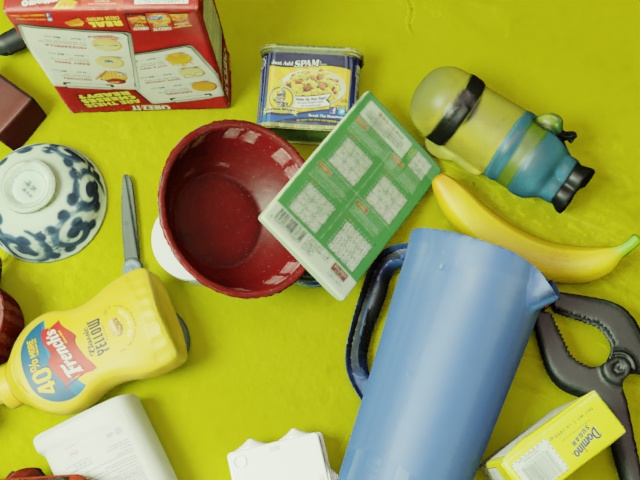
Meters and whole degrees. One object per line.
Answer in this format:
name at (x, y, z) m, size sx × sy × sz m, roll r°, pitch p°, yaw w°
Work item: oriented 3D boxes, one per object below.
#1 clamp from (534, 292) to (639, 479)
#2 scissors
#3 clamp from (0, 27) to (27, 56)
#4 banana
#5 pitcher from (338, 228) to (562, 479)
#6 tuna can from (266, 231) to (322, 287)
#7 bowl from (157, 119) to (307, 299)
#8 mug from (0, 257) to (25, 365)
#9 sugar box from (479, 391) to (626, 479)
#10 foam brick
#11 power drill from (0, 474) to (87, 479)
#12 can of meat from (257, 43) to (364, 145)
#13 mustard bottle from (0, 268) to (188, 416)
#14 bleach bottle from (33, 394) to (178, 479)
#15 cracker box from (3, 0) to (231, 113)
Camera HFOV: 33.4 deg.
clamp at (0.266, 0.128, 0.963) m, size 0.210 × 0.036 × 0.164 m, roll 36°, pitch 82°, yaw 13°
scissors at (-0.161, 0.038, 1.020) m, size 0.096 × 0.016 × 0.202 m, roll 7°, pitch 78°, yaw 8°
clamp at (-0.253, -0.234, 1.081) m, size 0.171 × 0.039 × 0.120 m, roll 7°, pitch 78°, yaw 5°
banana at (0.192, -0.002, 0.993) m, size 0.198 × 0.037 × 0.070 m, roll 18°, pitch 100°, yaw 11°
pitcher at (0.096, 0.118, 0.939) m, size 0.145 × 0.149 × 0.243 m, roll 22°, pitch 82°, yaw -7°
tuna can at (-0.007, 0.001, 1.012) m, size 0.086 × 0.034 × 0.086 m, roll -1°, pitch 76°, yaw 3°
bowl at (-0.079, -0.023, 0.956) m, size 0.161 × 0.055 × 0.162 m, roll 7°, pitch 76°, yaw -29°
mug at (-0.322, 0.065, 0.991) m, size 0.093 × 0.081 × 0.117 m, roll 11°, pitch 77°, yaw 6°
sugar box at (0.187, 0.175, 0.885) m, size 0.093 × 0.176 × 0.048 m, roll -35°, pitch 75°, yaw -5°
foam brick at (-0.320, -0.133, 1.054) m, size 0.078 × 0.053 × 0.051 m, roll 35°, pitch 80°, yaw 12°
power drill at (-0.253, 0.294, 0.882) m, size 0.184 × 0.057 × 0.188 m, roll -3°, pitch 93°, yaw -13°
can of meat at (-0.010, -0.140, 1.035) m, size 0.102 × 0.057 × 0.084 m, roll 4°, pitch 78°, yaw 4°
mustard bottle at (-0.223, 0.106, 0.976) m, size 0.192 × 0.058 × 0.096 m, roll -25°, pitch 73°, yaw 7°
bleach bottle at (-0.157, 0.269, 0.943) m, size 0.102 × 0.068 × 0.251 m, roll -27°, pitch 80°, yaw 5°
cracker box at (-0.175, -0.189, 0.976) m, size 0.164 × 0.213 × 0.072 m, roll -1°, pitch 74°, yaw 3°
